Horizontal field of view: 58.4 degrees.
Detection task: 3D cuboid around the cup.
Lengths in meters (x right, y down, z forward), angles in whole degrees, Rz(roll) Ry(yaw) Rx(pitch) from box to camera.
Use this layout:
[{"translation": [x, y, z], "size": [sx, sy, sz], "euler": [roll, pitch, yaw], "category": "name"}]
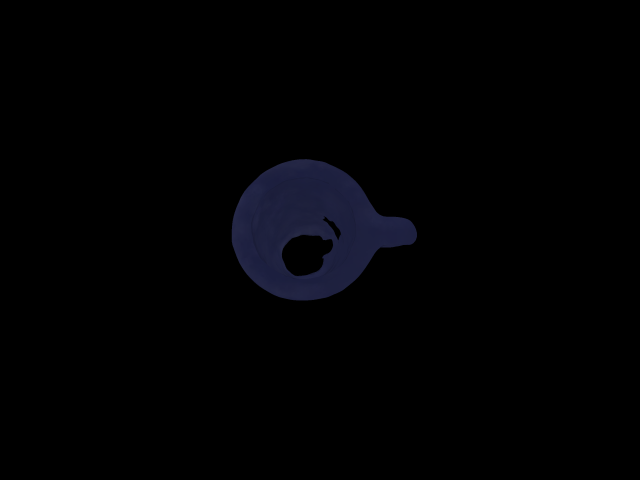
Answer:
[{"translation": [0.004, 0.001, 0.400], "size": [0.117, 0.095, 0.092], "euler": [0, 77, 0], "category": "cup"}]
